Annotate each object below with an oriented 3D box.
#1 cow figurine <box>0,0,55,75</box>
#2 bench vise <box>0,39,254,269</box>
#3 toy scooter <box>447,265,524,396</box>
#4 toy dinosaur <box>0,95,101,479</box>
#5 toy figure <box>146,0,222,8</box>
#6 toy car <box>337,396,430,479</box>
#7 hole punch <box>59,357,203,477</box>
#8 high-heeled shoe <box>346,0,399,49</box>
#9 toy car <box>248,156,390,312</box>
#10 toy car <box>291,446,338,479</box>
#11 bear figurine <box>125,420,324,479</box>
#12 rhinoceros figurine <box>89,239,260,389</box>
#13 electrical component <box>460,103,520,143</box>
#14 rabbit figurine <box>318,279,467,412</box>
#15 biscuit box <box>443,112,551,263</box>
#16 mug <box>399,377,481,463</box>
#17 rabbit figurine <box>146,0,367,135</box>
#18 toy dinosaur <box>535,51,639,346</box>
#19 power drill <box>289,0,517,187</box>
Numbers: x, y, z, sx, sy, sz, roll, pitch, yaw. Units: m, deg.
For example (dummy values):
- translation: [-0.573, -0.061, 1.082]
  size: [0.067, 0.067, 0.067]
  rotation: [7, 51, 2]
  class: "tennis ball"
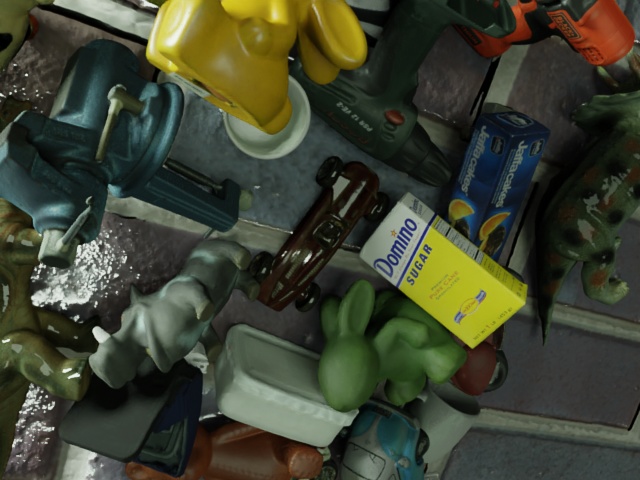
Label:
- translation: [-0.282, -0.182, 0.439]
  size: [0.085, 0.127, 0.195]
  rotation: [37, 94, -26]
  class: "cow figurine"
- translation: [-0.159, -0.060, 0.492]
  size: [0.129, 0.224, 0.240]
  rotation: [-33, 139, 31]
  class: "bench vise"
- translation: [0.187, 0.116, 0.705]
  size: [0.135, 0.075, 0.183]
  rotation: [8, 100, -19]
  class: "toy scooter"
- translation: [-0.322, 0.096, 0.524]
  size: [0.199, 0.105, 0.470]
  rotation: [4, 96, -13]
  class: "toy dinosaur"
- translation: [-0.152, -0.259, 0.485]
  size: [0.180, 0.082, 0.089]
  rotation: [28, 97, -20]
  class: "toy figure"
- translation: [0.072, 0.290, 0.687]
  size: [0.103, 0.109, 0.161]
  rotation: [-28, 124, -42]
  class: "toy car"
- translation: [-0.184, 0.178, 0.564]
  size: [0.092, 0.142, 0.116]
  rotation: [59, 44, -44]
  class: "hole punch"
- translation: [-0.030, -0.273, 0.542]
  size: [0.249, 0.086, 0.145]
  rotation: [5, 135, -2]
  class: "high-heeled shoe"
- translation: [-0.001, -0.002, 0.623]
  size: [0.089, 0.053, 0.202]
  rotation: [37, 91, -27]
  class: "toy car"
- translation: [-0.023, 0.333, 0.698]
  size: [0.056, 0.074, 0.201]
  rotation: [6, 104, -20]
  class: "toy car"
- translation: [-0.115, 0.257, 0.621]
  size: [0.196, 0.132, 0.120]
  rotation: [17, 95, -27]
  class: "bear figurine"
- translation: [-0.145, 0.068, 0.543]
  size: [0.190, 0.112, 0.073]
  rotation: [-50, 150, -34]
  class: "rhinoceros figurine"
- translation: [0.226, -0.125, 0.664]
  size: [0.102, 0.045, 0.078]
  rotation: [21, 99, -22]
  class: "electrical component"
- translation: [0.065, 0.124, 0.620]
  size: [0.170, 0.121, 0.159]
  rotation: [-17, 79, -44]
  class: "rabbit figurine"
- translation: [0.194, -0.047, 0.628]
  size: [0.063, 0.059, 0.202]
  rotation: [-10, 129, -25]
  class: "biscuit box"
- translation: [0.146, 0.246, 0.727]
  size: [0.109, 0.081, 0.107]
  rotation: [17, 109, -26]
  class: "mug"
- translation: [-0.038, -0.186, 0.443]
  size: [0.162, 0.122, 0.173]
  rotation: [26, 86, -18]
  class: "rabbit figurine"
- translation: [0.355, -0.052, 0.694]
  size: [0.192, 0.131, 0.404]
  rotation: [30, 99, -11]
  class: "toy dinosaur"
- translation: [0.099, -0.166, 0.552]
  size: [0.232, 0.207, 0.086]
  rotation: [26, 53, -17]
  class: "power drill"
